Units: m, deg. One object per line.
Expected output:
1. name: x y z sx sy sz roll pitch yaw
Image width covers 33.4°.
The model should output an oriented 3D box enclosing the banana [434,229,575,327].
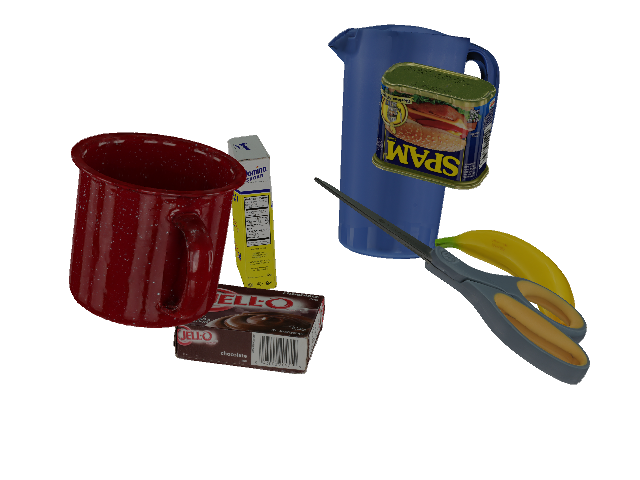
1. banana: 0.199 0.033 1.067 0.069 0.037 0.198 -34 37 -15

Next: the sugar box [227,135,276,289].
1. sugar box: -0.086 -0.034 1.331 0.048 0.176 0.093 -9 24 -10

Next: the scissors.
1. scissors: 0.092 0.016 0.675 0.202 0.016 0.096 41 27 21

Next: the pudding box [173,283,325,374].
1. pudding box: -0.058 0.072 0.905 0.113 0.039 0.090 8 22 6

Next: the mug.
1. mug: -0.086 0.000 0.569 0.093 0.081 0.117 -3 26 -32

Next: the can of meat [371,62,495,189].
1. can of meat: 0.099 -0.101 0.929 0.102 0.084 0.057 17 35 21

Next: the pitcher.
1. pitcher: 0.093 -0.107 1.149 0.149 0.243 0.144 11 13 31
